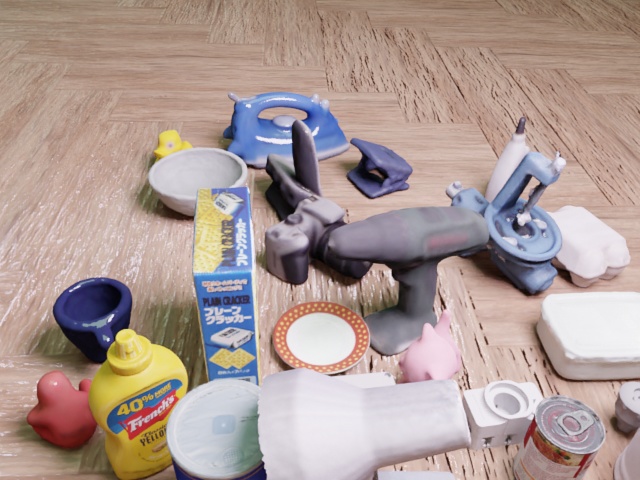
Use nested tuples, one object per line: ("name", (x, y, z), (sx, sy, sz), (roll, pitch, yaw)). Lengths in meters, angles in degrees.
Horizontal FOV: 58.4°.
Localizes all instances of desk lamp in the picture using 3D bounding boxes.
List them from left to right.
("desk lamp", (0.048, 0.206, 0.526), (0.203, 0.214, 0.118), (0, 38, -3))

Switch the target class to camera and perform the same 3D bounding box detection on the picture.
("camera", (0.008, 0.003, 0.872), (0.136, 0.101, 0.143), (31, 46, 31))

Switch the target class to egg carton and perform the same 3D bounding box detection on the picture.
("egg carton", (0.409, 0.006, 0.915), (0.107, 0.069, 0.150), (-14, 41, -20))

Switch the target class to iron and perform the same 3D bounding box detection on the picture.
("iron", (-0.062, -0.233, 1.134), (0.258, 0.141, 0.118), (-7, 39, -12))

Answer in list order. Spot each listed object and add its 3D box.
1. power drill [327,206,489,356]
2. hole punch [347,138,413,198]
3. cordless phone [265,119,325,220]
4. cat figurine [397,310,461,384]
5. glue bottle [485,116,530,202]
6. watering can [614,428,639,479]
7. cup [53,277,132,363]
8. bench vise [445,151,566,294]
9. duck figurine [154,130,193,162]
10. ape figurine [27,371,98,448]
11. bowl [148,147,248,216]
("power drill", (0.108, 0.046, 0.735), (0.230, 0.208, 0.075), (-18, 42, -24))
("hole punch", (0.113, -0.146, 1.074), (0.101, 0.091, 0.108), (-18, 42, -23))
("cordless phone", (-0.038, -0.133, 0.973), (0.094, 0.185, 0.147), (-18, 42, -23))
("cat figurine", (0.136, 0.139, 0.693), (0.067, 0.118, 0.128), (18, 41, 19))
("glue bottle", (0.338, -0.137, 1.008), (0.078, 0.173, 0.037), (-27, 47, -32))
("watering can", (0.380, 0.196, 0.573), (0.100, 0.194, 0.173), (17, 41, 18))
("cup", (-0.272, 0.116, 0.718), (0.092, 0.095, 0.117), (-19, 43, -25))
("bench vise", (0.270, -0.045, 0.851), (0.206, 0.220, 0.122), (24, 43, 25))
("duck figurine", (-0.278, -0.167, 1.083), (0.077, 0.086, 0.105), (16, 40, 17))
("ape figurine", (-0.286, 0.181, 0.637), (0.078, 0.092, 0.076), (-15, 42, -21))
("bowl", (-0.208, -0.091, 1.000), (0.167, 0.075, 0.167), (2, 38, -1))
